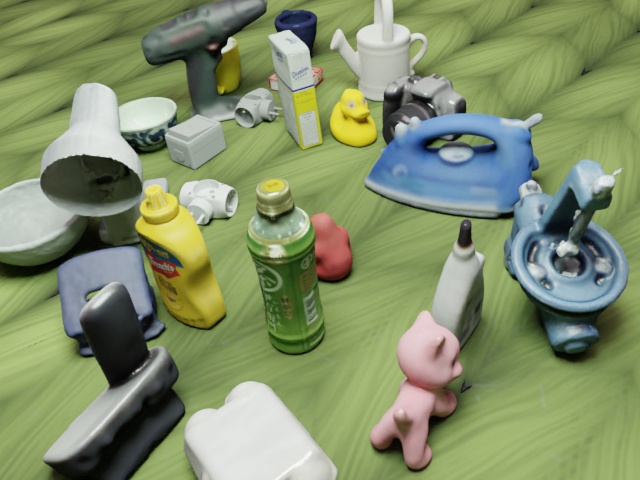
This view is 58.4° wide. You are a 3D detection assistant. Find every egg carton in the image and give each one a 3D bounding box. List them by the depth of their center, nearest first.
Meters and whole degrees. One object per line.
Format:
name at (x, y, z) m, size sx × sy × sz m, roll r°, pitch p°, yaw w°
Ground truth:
egg carton at (-0.061, 0.207, 0.541) m, size 0.107 × 0.069 × 0.149 m, roll -30°, pitch 47°, yaw -25°

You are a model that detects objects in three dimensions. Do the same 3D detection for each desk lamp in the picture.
desk lamp at (-0.291, -0.093, 0.793) m, size 0.118 × 0.214 × 0.203 m, roll -10°, pitch 42°, yaw -4°

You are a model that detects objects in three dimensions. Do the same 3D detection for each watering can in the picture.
watering can at (0.111, -0.366, 1.067) m, size 0.173 × 0.194 × 0.100 m, roll -21°, pitch 44°, yaw -16°

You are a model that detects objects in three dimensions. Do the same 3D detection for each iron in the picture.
iron at (0.189, -0.124, 0.827) m, size 0.257 × 0.142 × 0.118 m, roll 5°, pitch 43°, yaw 12°

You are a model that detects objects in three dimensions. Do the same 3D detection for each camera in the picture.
camera at (0.155, -0.217, 0.965) m, size 0.142 × 0.101 × 0.137 m, roll 29°, pitch 52°, yaw 33°

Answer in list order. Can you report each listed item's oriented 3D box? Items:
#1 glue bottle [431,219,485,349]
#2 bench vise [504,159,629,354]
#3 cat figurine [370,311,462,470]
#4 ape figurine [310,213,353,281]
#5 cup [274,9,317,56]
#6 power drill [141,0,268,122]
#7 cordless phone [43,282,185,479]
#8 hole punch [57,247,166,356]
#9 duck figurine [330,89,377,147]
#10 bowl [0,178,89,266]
glue bottle at (0.152, 0.045, 0.618) m, size 0.037 × 0.173 × 0.078 m, roll 25°, pitch 51°, yaw 31°
bench vise at (0.255, -0.012, 0.634) m, size 0.121 × 0.220 × 0.207 m, roll -17°, pitch 43°, yaw -12°
cat figurine at (0.099, 0.138, 0.563) m, size 0.067 × 0.118 × 0.128 m, roll 17°, pitch 47°, yaw 24°
ape figurine at (0.007, 0.003, 0.744) m, size 0.078 × 0.092 × 0.076 m, roll -21°, pitch 44°, yaw -16°
cup at (-0.054, -0.444, 1.248) m, size 0.092 × 0.095 × 0.117 m, roll -21°, pitch 44°, yaw -16°
power drill at (-0.196, -0.326, 1.048) m, size 0.230 × 0.209 × 0.075 m, roll -14°, pitch 42°, yaw -8°
cordless phone at (-0.214, 0.136, 0.550) m, size 0.094 × 0.185 × 0.148 m, roll 16°, pitch 46°, yaw 23°
hole punch at (-0.255, 0.072, 0.697) m, size 0.109 × 0.091 × 0.101 m, roll -15°, pitch 42°, yaw -10°
duck figurine at (0.056, -0.221, 0.993) m, size 0.078 × 0.086 × 0.104 m, roll -22°, pitch 44°, yaw -17°
bowl at (-0.406, -0.016, 0.826) m, size 0.167 × 0.075 × 0.167 m, roll -3°, pitch 42°, yaw 3°
